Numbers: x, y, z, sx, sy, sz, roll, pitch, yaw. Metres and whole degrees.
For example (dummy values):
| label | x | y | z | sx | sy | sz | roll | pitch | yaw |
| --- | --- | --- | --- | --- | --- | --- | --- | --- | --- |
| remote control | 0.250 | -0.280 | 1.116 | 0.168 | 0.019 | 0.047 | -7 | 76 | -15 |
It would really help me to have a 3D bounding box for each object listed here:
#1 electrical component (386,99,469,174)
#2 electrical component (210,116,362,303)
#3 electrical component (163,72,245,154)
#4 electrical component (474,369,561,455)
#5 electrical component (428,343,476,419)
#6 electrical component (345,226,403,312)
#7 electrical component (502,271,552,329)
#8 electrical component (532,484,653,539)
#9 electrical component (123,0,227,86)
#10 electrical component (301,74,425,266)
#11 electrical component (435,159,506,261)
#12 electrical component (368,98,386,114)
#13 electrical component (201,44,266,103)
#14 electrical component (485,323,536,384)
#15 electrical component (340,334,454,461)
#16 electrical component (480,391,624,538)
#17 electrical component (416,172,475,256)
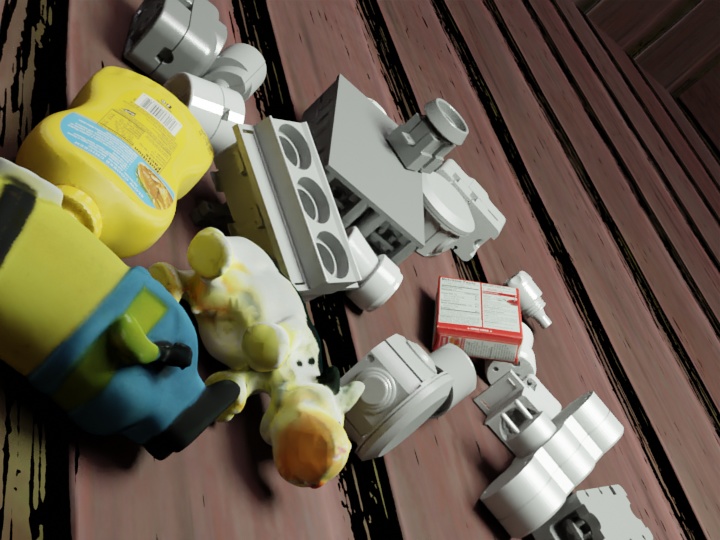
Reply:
| label | x | y | z | sx | sy | sz | roll | pitch | yaw |
| --- | --- | --- | --- | --- | --- | --- | --- | --- | --- |
| electrical component | 0.063 | -0.119 | 0.960 | 0.066 | 0.055 | 0.048 | 4 | 49 | -58 |
| electrical component | -0.054 | -0.037 | 0.753 | 0.079 | 0.063 | 0.121 | -2 | 70 | -58 |
| electrical component | -0.121 | -0.116 | 0.800 | 0.047 | 0.055 | 0.055 | 20 | 37 | -41 |
| electrical component | 0.140 | 0.121 | 0.900 | 0.081 | 0.042 | 0.064 | 49 | 23 | 0 |
| electrical component | 0.065 | 0.083 | 0.828 | 0.043 | 0.043 | 0.081 | 52 | 24 | 8 |
| electrical component | 0.000 | 0.000 | 0.842 | 0.055 | 0.045 | 0.045 | 43 | 24 | -12 |
| electrical component | 0.172 | 0.033 | 1.097 | 0.061 | 0.035 | 0.035 | 52 | 24 | 1 |
| electrical component | 0.174 | 0.202 | 0.820 | 0.089 | 0.056 | 0.050 | 10 | 44 | -55 |
| electrical component | -0.147 | -0.188 | 0.863 | 0.059 | 0.054 | 0.095 | 36 | 27 | -26 |
| electrical component | -0.004 | -0.081 | 0.938 | 0.105 | 0.060 | 0.186 | 39 | 26 | -20 |
| electrical component | 0.101 | -0.063 | 1.099 | 0.089 | 0.050 | 0.055 | 48 | 24 | -3 |
| electrical component | 0.001 | -0.148 | 1.067 | 0.043 | 0.043 | 0.081 | 45 | 24 | -9 |
| electrical component | -0.109 | -0.158 | 0.897 | 0.043 | 0.043 | 0.081 | 44 | 24 | -11 |
| electrical component | 0.132 | 0.076 | 0.952 | 0.045 | 0.045 | 0.055 | 41 | 25 | -17 |
| electrical component | 0.018 | 0.083 | 0.707 | 0.051 | 0.080 | 0.080 | 48 | 23 | 14 |
| electrical component | 0.136 | 0.132 | 0.816 | 0.073 | 0.052 | 0.138 | 50 | 52 | 4 |
| electrical component | 0.067 | -0.055 | 1.030 | 0.080 | 0.051 | 0.080 | 38 | 26 | -22 |
